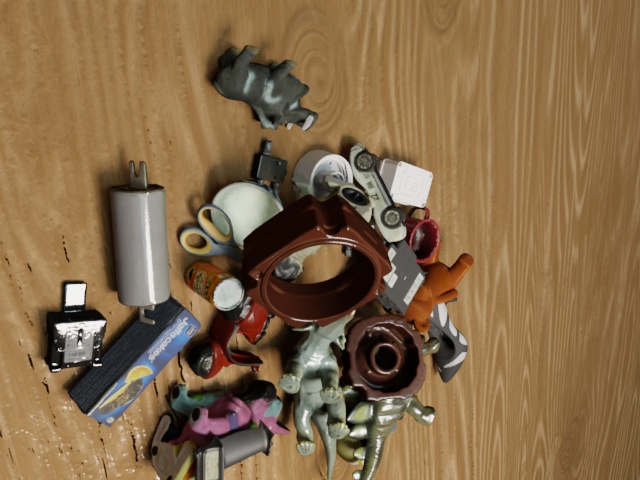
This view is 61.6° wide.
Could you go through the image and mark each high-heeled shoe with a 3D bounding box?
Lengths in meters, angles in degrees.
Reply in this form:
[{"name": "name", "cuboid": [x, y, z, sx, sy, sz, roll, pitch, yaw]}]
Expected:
[{"name": "high-heeled shoe", "cuboid": [0.271, 0.235, 1.268, 0.145, 0.086, 0.248, -6, 101, -34]}]

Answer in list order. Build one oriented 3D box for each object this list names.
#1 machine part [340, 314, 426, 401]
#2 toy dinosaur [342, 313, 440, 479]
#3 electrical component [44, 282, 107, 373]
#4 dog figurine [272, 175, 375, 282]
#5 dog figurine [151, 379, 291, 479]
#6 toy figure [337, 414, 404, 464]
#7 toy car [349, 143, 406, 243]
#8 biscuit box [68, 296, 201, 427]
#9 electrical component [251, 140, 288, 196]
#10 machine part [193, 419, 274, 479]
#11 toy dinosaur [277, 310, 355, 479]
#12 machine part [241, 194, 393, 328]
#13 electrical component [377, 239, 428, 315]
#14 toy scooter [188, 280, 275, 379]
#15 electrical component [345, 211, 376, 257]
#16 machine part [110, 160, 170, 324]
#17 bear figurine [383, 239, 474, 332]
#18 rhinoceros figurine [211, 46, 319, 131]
[{"name": "machine part", "cuboid": [0.123, 0.232, 1.060, 0.179, 0.056, 0.179, 4, 75, -17]}, {"name": "toy dinosaur", "cuboid": [0.135, 0.323, 1.126, 0.198, 0.105, 0.471, 16, 70, -17]}, {"name": "electrical component", "cuboid": [-0.345, 0.122, 0.764, 0.075, 0.048, 0.119, 6, 100, -40]}, {"name": "dog figurine", "cuboid": [-0.005, -0.005, 0.939, 0.172, 0.121, 0.190, 8, 129, -22]}, {"name": "dog figurine", "cuboid": [-0.159, 0.331, 0.932, 0.219, 0.109, 0.191, 22, 87, -43]}, {"name": "toy figure", "cuboid": [0.107, 0.412, 1.181, 0.180, 0.082, 0.089, -31, 124, -27]}, {"name": "toy car", "cuboid": [0.108, -0.091, 1.016, 0.201, 0.056, 0.073, 64, 15, 1]}, {"name": "biscuit box", "cuboid": [-0.277, 0.178, 0.816, 0.202, 0.063, 0.059, -49, 144, -18]}, {"name": "electrical component", "cuboid": [-0.085, -0.122, 0.923, 0.063, 0.021, 0.094, 6, 97, -40]}, {"name": "machine part", "cuboid": [-0.138, 0.339, 0.858, 0.139, 0.039, 0.084, -13, 106, -39]}, {"name": "toy dinosaur", "cuboid": [-0.005, 0.266, 1.023, 0.131, 0.192, 0.404, 3, 126, 3]}, {"name": "machine part", "cuboid": [-0.005, 0.041, 0.838, 0.201, 0.087, 0.200, -32, 132, 18]}, {"name": "electrical component", "cuboid": [0.141, 0.064, 1.063, 0.134, 0.058, 0.115, 51, 60, -27]}, {"name": "toy scooter", "cuboid": [-0.133, 0.165, 0.927, 0.135, 0.075, 0.184, 35, 82, -39]}, {"name": "electrical component", "cuboid": [0.082, -0.021, 1.072, 0.078, 0.045, 0.102, -7, 106, -7]}, {"name": "machine part", "cuboid": [-0.261, 0.006, 0.781, 0.079, 0.079, 0.243, -10, 109, -37]}, {"name": "bear figurine", "cuboid": [0.228, 0.095, 1.146, 0.196, 0.120, 0.131, -31, 146, -49]}, {"name": "rhinoceros figurine", "cuboid": [-0.079, -0.235, 0.863, 0.190, 0.073, 0.112, 17, 90, -40]}]
